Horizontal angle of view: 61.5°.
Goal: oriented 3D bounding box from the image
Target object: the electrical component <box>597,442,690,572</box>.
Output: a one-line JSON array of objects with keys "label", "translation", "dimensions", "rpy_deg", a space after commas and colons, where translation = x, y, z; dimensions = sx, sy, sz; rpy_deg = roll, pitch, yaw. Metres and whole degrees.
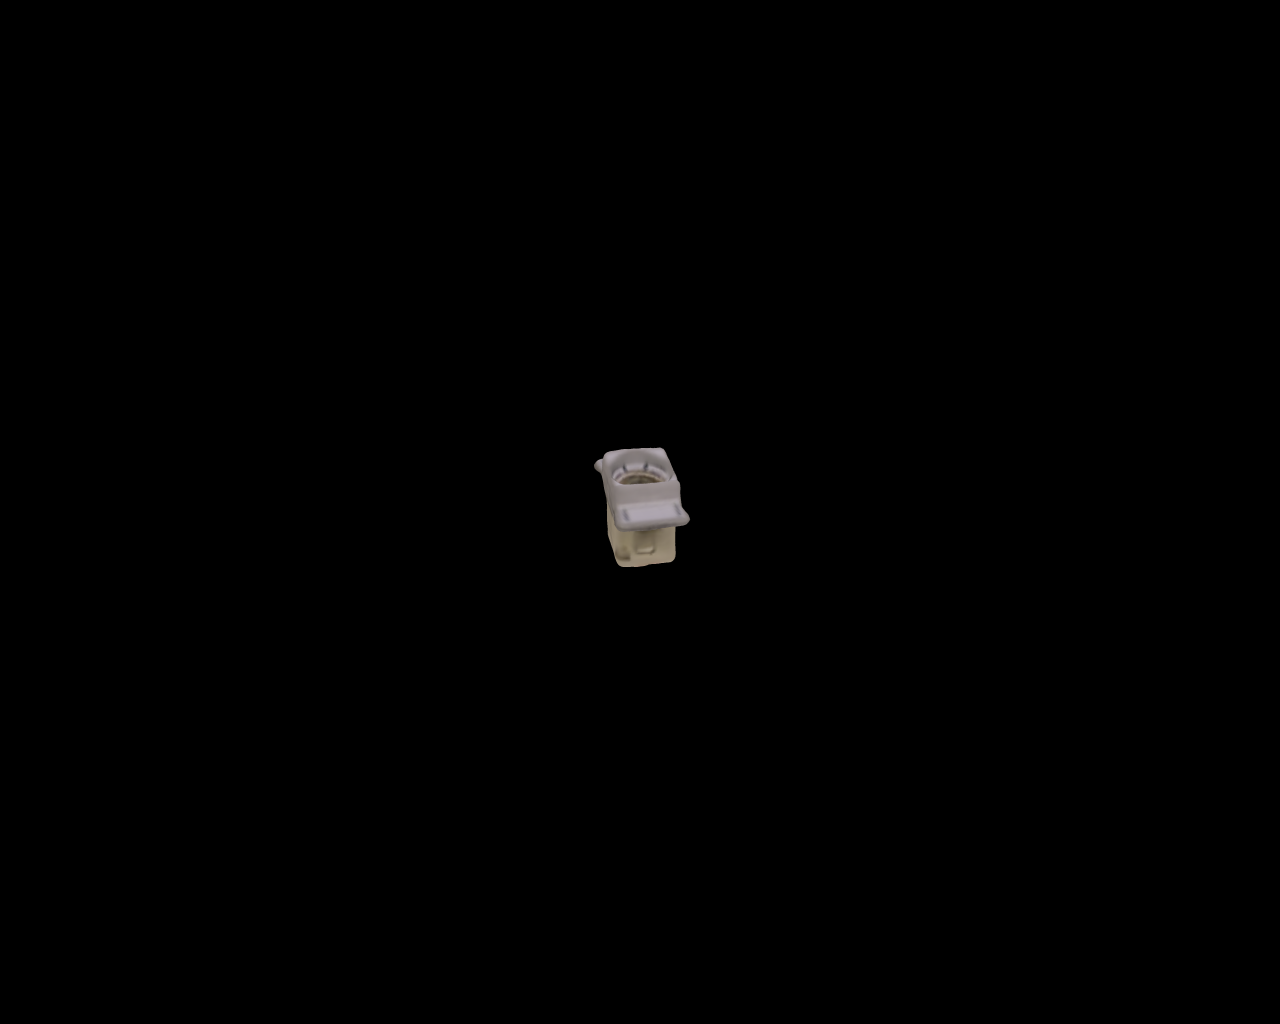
[{"label": "electrical component", "translation": [0.001, -0.003, 0.650], "dimensions": [0.042, 0.063, 0.081], "rpy_deg": [-6, 33, -9]}]
